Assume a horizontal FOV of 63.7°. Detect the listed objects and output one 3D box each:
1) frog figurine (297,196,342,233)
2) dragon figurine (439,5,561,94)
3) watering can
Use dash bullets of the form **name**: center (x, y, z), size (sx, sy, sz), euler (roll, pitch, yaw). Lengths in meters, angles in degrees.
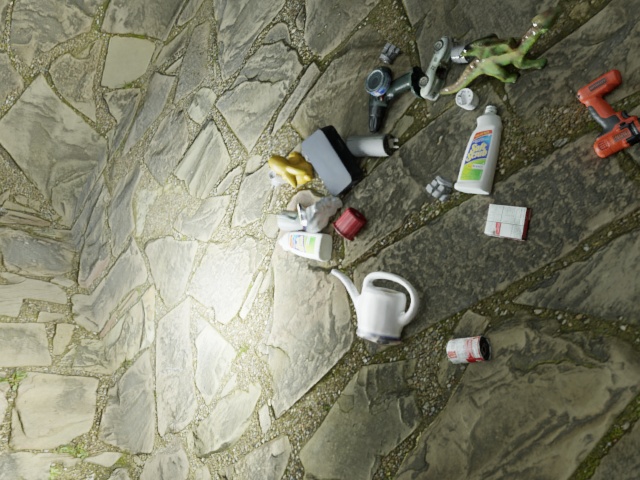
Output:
- **frog figurine**: center (0.006, -0.093, 1.847), size (0.159, 0.134, 0.125), euler (-10, 52, 2)
- **dragon figurine**: center (0.465, -0.509, 1.418), size (0.406, 0.242, 0.123), euler (-21, 74, 37)
- **watering can**: center (0.162, 0.208, 1.637), size (0.348, 0.103, 0.225), euler (7, 87, 43)
